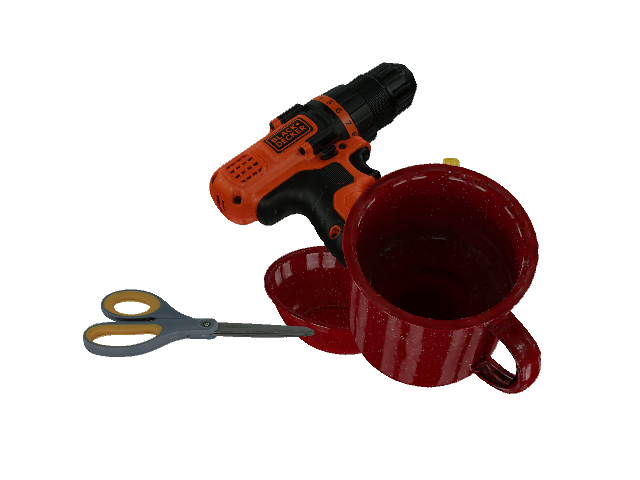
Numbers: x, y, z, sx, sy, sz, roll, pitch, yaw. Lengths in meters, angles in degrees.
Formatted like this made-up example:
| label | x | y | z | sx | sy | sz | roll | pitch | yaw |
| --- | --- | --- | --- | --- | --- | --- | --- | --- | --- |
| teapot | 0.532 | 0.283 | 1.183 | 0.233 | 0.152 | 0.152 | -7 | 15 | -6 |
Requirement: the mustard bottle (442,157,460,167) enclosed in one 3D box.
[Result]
| label | x | y | z | sx | sy | sz | roll | pitch | yaw |
| --- | --- | --- | --- | --- | --- | --- | --- | --- | --- |
| mustard bottle | 0.148 | -0.002 | 1.261 | 0.096 | 0.192 | 0.058 | -1 | 15 | -11 |

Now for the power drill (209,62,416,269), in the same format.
| label | x | y | z | sx | sy | sz | roll | pitch | yaw |
| --- | --- | --- | --- | --- | --- | --- | --- | --- | --- |
| power drill | 0.042 | -0.037 | 0.749 | 0.184 | 0.057 | 0.188 | -37 | 56 | -19 |

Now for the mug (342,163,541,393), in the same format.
| label | x | y | z | sx | sy | sz | roll | pitch | yaw |
| --- | --- | --- | --- | --- | --- | --- | --- | --- | --- |
| mug | 0.064 | 0.030 | 0.533 | 0.093 | 0.117 | 0.081 | -37 | -25 | -21 |

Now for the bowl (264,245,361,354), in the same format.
| label | x | y | z | sx | sy | sz | roll | pitch | yaw |
| --- | --- | --- | --- | --- | --- | --- | --- | --- | --- |
| bowl | 0.022 | 0.067 | 1.074 | 0.162 | 0.055 | 0.162 | 4 | 29 | -2 |

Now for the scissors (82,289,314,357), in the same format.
| label | x | y | z | sx | sy | sz | roll | pitch | yaw |
| --- | --- | --- | --- | --- | --- | --- | --- | --- | --- |
| scissors | -0.114 | 0.069 | 0.969 | 0.201 | 0.016 | 0.096 | -7 | 34 | -13 |
